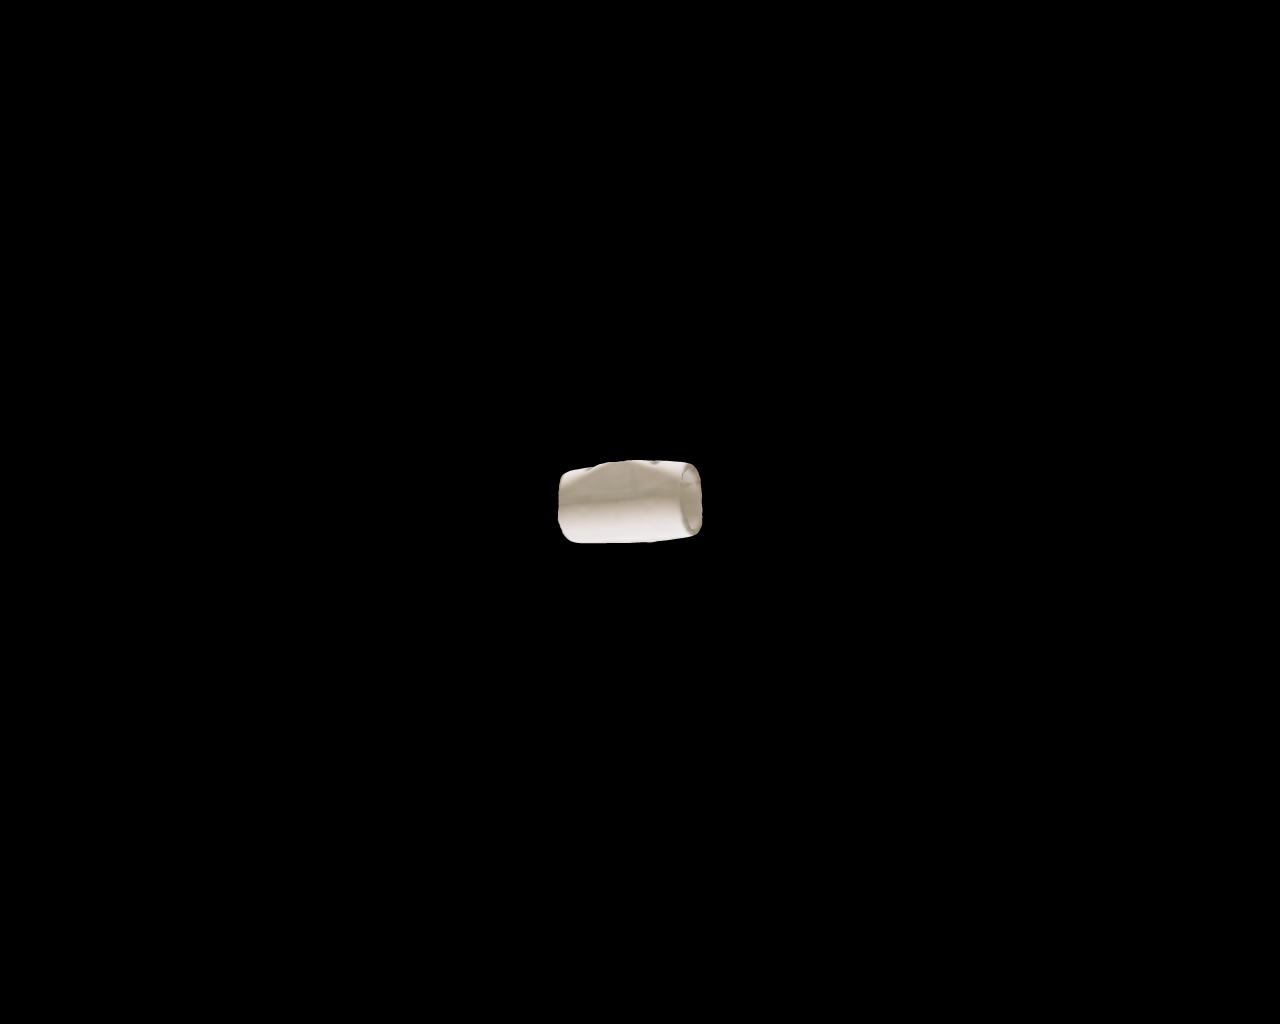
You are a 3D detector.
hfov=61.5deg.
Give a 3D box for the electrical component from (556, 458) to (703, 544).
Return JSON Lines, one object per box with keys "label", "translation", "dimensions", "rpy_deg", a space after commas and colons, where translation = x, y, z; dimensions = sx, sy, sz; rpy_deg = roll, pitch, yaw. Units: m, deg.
{"label": "electrical component", "translation": [0.001, -0.003, 0.650], "dimensions": [0.077, 0.044, 0.079], "rpy_deg": [-4, -11, 20]}
